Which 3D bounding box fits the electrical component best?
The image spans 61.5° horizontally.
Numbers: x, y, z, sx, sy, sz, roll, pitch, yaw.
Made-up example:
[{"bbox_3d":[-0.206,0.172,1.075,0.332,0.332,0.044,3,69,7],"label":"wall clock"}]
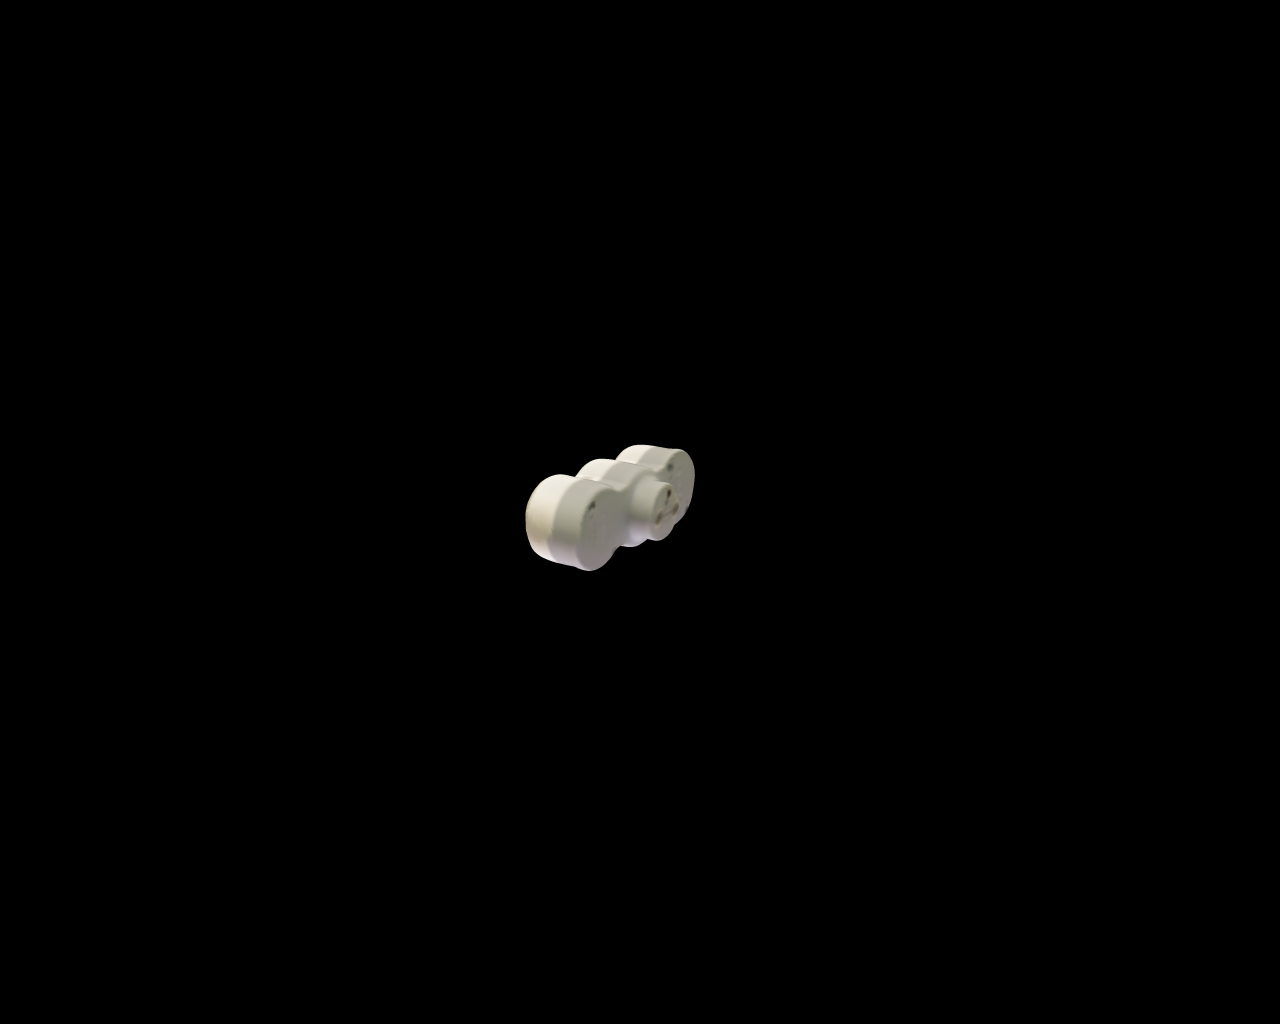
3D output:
[{"bbox_3d":[0.001,-0.003,0.650,0.074,0.052,0.138,11,21,30],"label":"electrical component"}]
